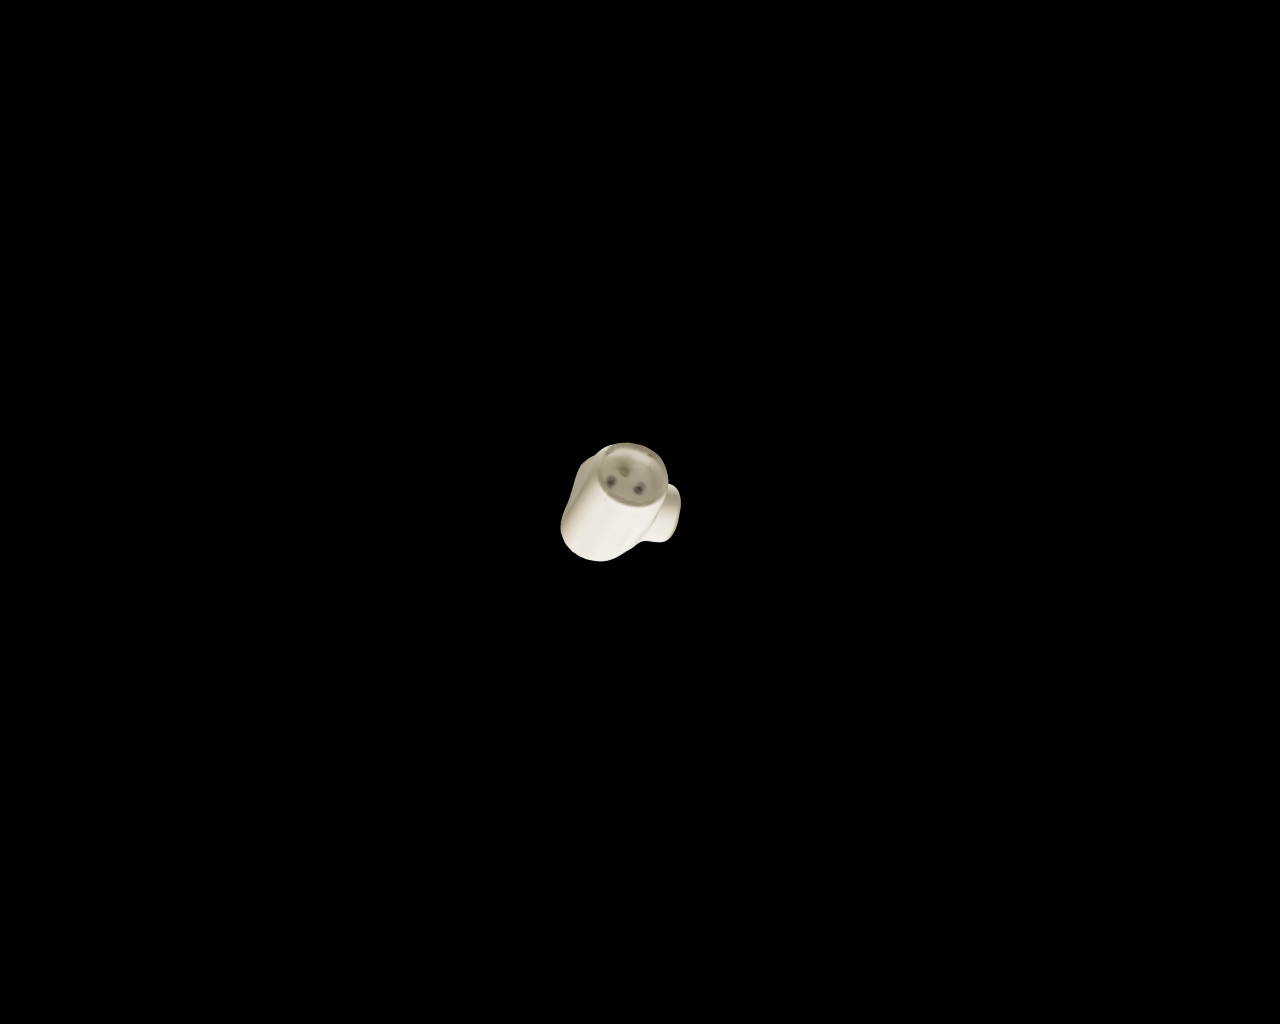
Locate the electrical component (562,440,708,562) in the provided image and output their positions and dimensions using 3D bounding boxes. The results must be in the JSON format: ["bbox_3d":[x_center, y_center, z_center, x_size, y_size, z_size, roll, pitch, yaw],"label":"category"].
[{"bbox_3d":[0.001,-0.003,0.650,0.079,0.043,0.077,9,-30,-17],"label":"electrical component"}]
